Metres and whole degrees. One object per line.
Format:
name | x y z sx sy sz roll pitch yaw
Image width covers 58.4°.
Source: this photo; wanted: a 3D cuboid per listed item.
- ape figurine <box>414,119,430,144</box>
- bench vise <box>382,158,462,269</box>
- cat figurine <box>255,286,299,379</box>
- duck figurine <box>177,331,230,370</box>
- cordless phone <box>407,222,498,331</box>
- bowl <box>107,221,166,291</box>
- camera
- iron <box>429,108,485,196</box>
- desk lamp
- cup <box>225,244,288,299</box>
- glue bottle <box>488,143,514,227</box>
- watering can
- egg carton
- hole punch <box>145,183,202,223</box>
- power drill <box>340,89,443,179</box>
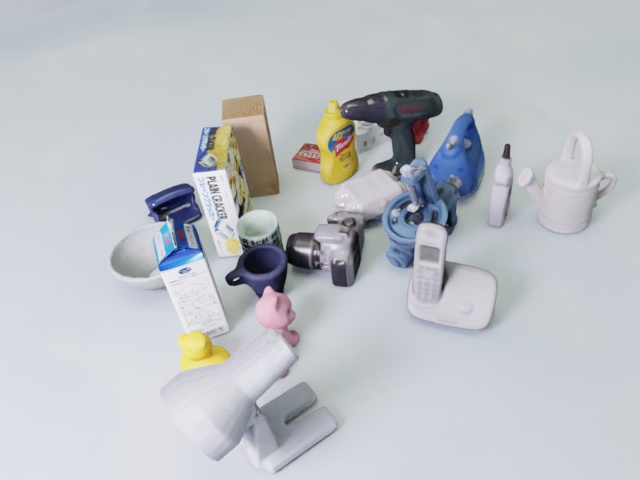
ape figurine | 0.230 -0.292 1.385 0.078 0.092 0.076 -23 44 -15
bench vise | 0.187 -0.080 1.067 0.121 0.220 0.208 13 46 22
cat figurine | -0.078 0.142 0.943 0.067 0.118 0.128 3 44 13
duck figurine | -0.190 0.187 0.935 0.104 0.086 0.078 20 50 28
cordless phone | 0.218 0.056 0.941 0.147 0.185 0.094 8 45 18
bowl | -0.321 0.043 1.119 0.167 0.075 0.167 -4 43 4
camera | 0.010 0.004 1.092 0.136 0.101 0.143 5 44 14
iron | 0.305 -0.211 1.249 0.118 0.142 0.258 12 46 20
desk lamp | -0.093 0.224 0.785 0.203 0.214 0.117 -29 46 -21
cup | -0.109 0.073 1.039 0.118 0.095 0.091 -23 45 -16
glue bottle | 0.354 -0.112 1.111 0.037 0.173 0.078 11 46 20
watering can | 0.467 -0.112 1.078 0.173 0.194 0.100 -19 43 -12
egg carton | 0.108 -0.087 1.199 0.150 0.069 0.107 -23 45 -16
hole punch | -0.326 -0.086 1.248 0.109 0.091 0.100 -25 45 -17
power drill | 0.157 -0.231 1.244 0.230 0.209 0.075 -20 44 -12
